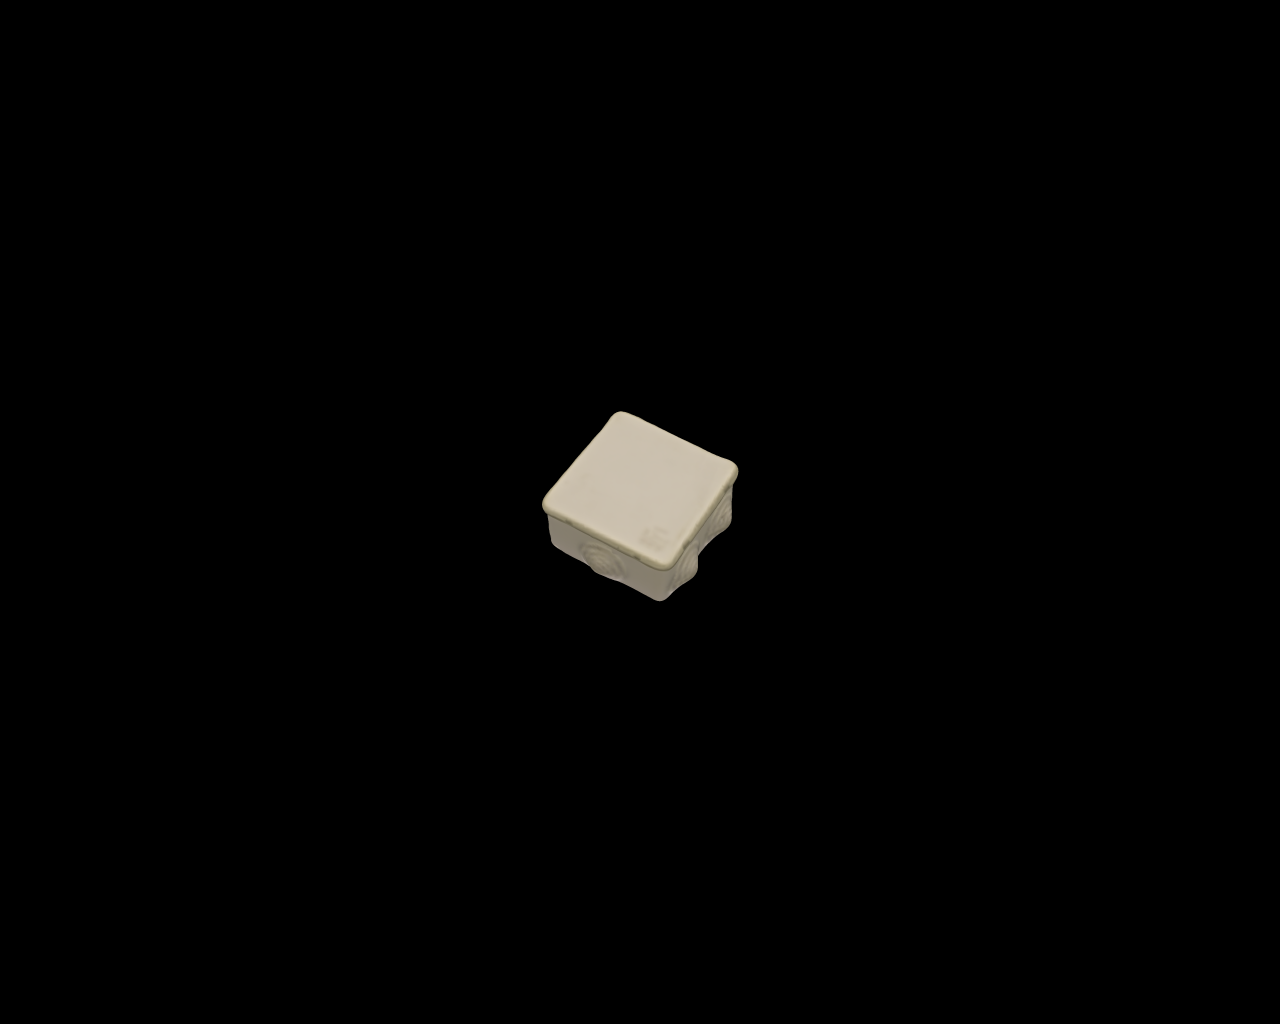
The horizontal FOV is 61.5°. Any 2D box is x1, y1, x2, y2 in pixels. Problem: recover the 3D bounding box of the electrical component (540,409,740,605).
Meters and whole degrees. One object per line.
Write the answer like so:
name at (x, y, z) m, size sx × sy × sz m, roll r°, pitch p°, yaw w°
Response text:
electrical component at (0.001, -0.003, 0.650) m, size 0.100 × 0.100 × 0.048 m, roll 27°, pitch -32°, yaw 18°
